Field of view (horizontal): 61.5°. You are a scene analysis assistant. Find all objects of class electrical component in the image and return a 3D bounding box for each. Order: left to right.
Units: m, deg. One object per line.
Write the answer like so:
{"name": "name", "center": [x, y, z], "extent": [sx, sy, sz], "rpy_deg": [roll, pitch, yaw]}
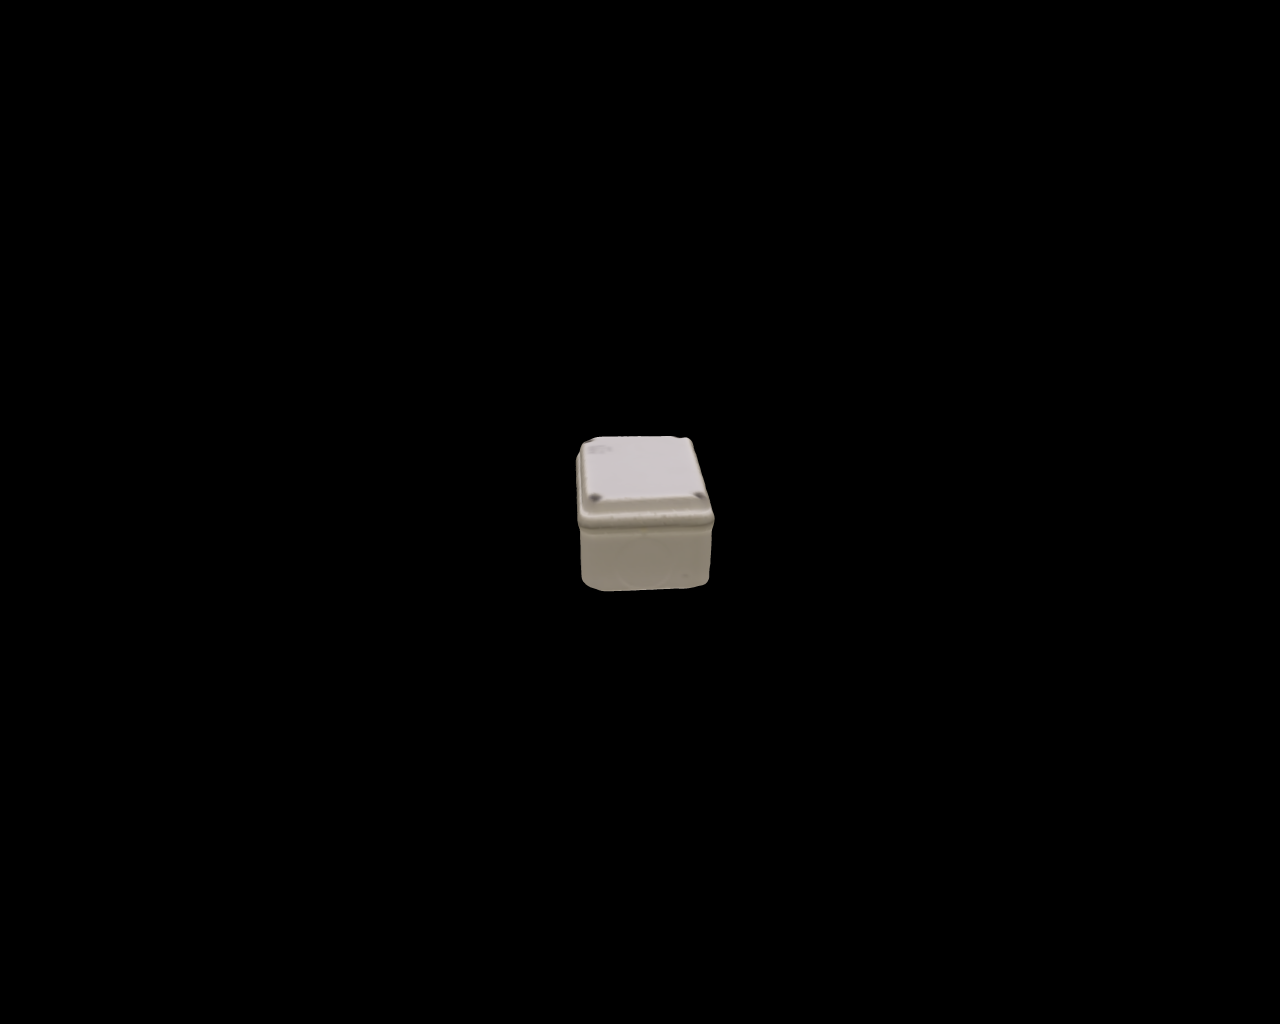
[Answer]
{"name": "electrical component", "center": [0.001, -0.003, 0.650], "extent": [0.078, 0.057, 0.113], "rpy_deg": [-1, 24, -3]}
